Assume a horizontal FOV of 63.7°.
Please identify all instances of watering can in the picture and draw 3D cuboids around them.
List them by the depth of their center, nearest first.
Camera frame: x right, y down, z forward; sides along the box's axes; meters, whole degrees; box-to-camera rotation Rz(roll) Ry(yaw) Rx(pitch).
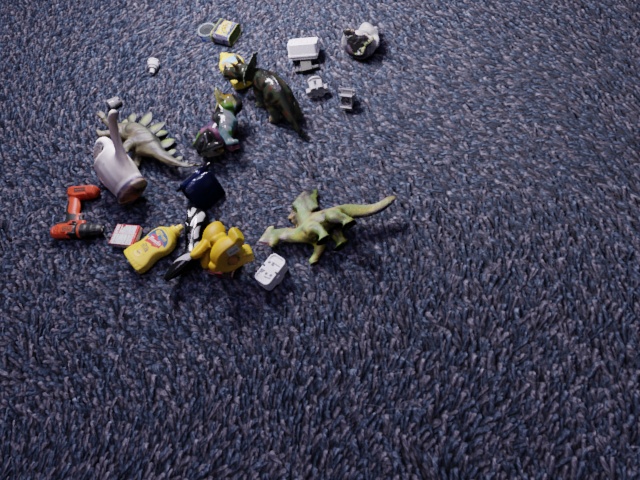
[{"bbox_3d":[-0.649,-0.246,1.661,0.225,0.341,0.106,51,51,3],"label":"watering can"}]

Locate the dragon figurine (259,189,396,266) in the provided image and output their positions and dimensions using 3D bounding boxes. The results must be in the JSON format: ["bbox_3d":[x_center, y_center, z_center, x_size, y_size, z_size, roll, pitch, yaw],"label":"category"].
[{"bbox_3d":[0.005,-0.079,1.571,0.412,0.119,0.247,-32,54,-10],"label":"dragon figurine"}]

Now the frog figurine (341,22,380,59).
[{"bbox_3d":[0.157,-0.745,1.923,0.137,0.120,0.162,3,27,20],"label":"frog figurine"}]
